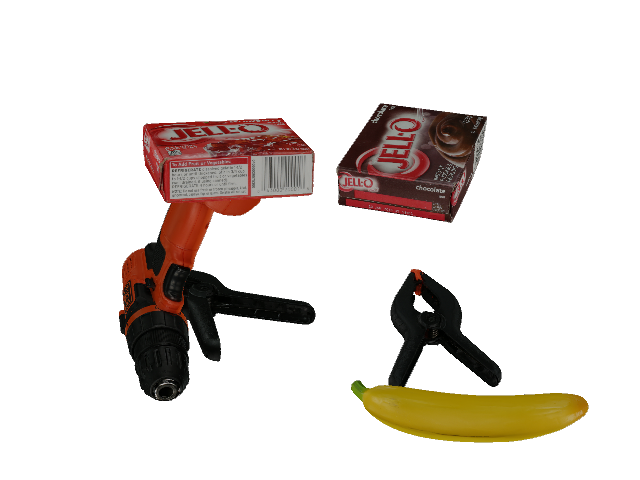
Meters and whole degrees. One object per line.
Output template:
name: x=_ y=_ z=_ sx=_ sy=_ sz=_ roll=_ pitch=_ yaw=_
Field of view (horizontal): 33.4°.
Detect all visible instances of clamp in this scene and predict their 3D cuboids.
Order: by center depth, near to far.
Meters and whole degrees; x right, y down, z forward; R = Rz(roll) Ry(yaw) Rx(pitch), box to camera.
clamp: x=0.132 y=0.101 z=1.171 sx=0.120 sy=0.171 sz=0.039 roll=6 pitch=-44 yaw=-5
clamp: x=-0.133 y=0.072 z=1.187 sx=0.210 sy=0.036 sz=0.164 roll=19 pitch=23 yaw=28

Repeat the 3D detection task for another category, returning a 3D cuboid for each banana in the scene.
banana: x=0.120 y=0.137 z=0.869 sx=0.198 sy=0.037 sz=0.069 roll=5 pitch=27 yaw=7

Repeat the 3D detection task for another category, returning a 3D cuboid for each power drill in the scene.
power drill: x=-0.111 y=0.015 z=0.874 sx=0.057 sy=0.188 sz=0.184 roll=18 pitch=26 yaw=-26

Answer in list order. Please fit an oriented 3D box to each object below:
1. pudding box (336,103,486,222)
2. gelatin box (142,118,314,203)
pudding box: x=0.072 y=-0.062 z=0.819 sx=0.090 sy=0.039 sz=0.113 roll=10 pitch=34 yaw=17
gelatin box: x=-0.055 y=-0.049 z=0.626 sx=0.089 sy=0.030 sz=0.073 roll=-4 pitch=22 yaw=-16
